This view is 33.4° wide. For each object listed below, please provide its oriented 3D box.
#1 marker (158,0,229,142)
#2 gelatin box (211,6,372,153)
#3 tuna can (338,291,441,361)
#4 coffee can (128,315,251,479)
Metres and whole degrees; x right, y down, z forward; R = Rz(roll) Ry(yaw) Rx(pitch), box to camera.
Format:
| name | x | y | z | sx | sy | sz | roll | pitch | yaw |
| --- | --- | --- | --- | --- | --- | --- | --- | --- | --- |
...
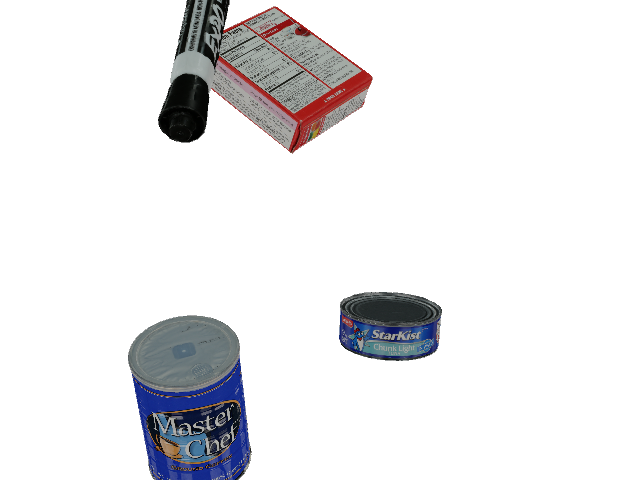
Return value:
| name | x | y | z | sx | sy | sz | roll | pitch | yaw |
| --- | --- | --- | --- | --- | --- | --- | --- | --- | --- |
| marker | -0.051 | -0.084 | 0.453 | 0.020 | 0.121 | 0.020 | 2 | -44 | 2 |
| gelatin box | -0.024 | -0.103 | 0.672 | 0.089 | 0.030 | 0.073 | 38 | 49 | 17 |
| tuna can | 0.058 | 0.072 | 0.898 | 0.086 | 0.034 | 0.086 | 2 | 14 | -1 |
| coffee can | -0.122 | 0.157 | 1.017 | 0.103 | 0.140 | 0.103 | -2 | 34 | 1 |
